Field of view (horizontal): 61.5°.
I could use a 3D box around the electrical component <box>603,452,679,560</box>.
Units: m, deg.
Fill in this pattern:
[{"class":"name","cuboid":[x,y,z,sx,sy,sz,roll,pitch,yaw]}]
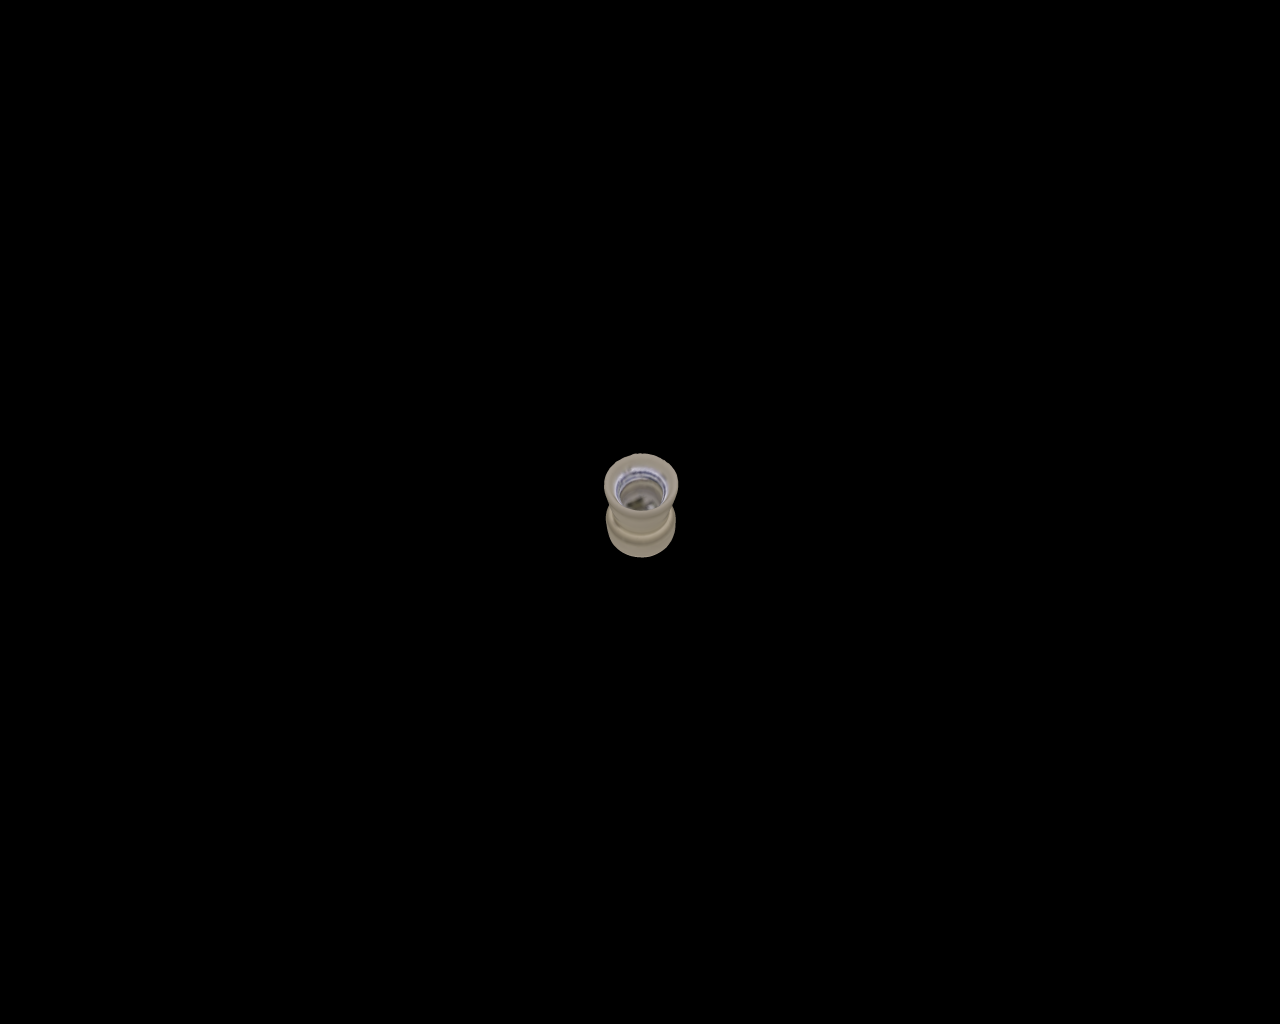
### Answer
[{"class":"electrical component","cuboid":[0.001,-0.003,0.650,0.045,0.045,0.055,0,-34,0]}]
